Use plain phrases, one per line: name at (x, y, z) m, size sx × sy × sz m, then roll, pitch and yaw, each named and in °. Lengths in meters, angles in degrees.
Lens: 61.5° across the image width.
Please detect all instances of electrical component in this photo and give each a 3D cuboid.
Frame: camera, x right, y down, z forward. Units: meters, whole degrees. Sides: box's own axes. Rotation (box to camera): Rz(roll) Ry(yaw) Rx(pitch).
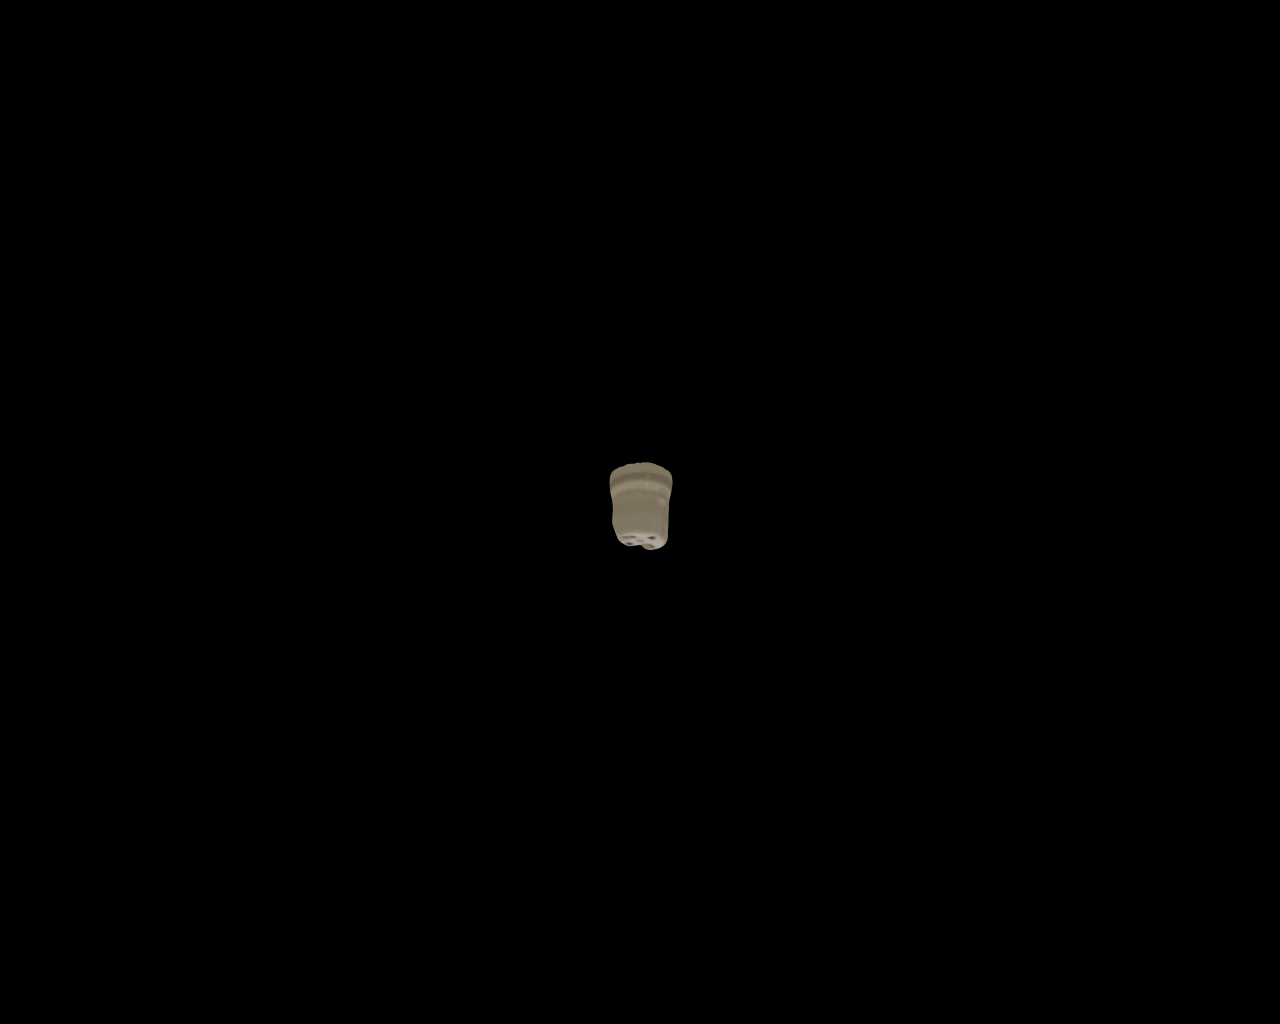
electrical component at (0.001, -0.003, 0.650) m, size 0.040 × 0.046 × 0.040 m, roll 0°, pitch -24°, yaw 0°
